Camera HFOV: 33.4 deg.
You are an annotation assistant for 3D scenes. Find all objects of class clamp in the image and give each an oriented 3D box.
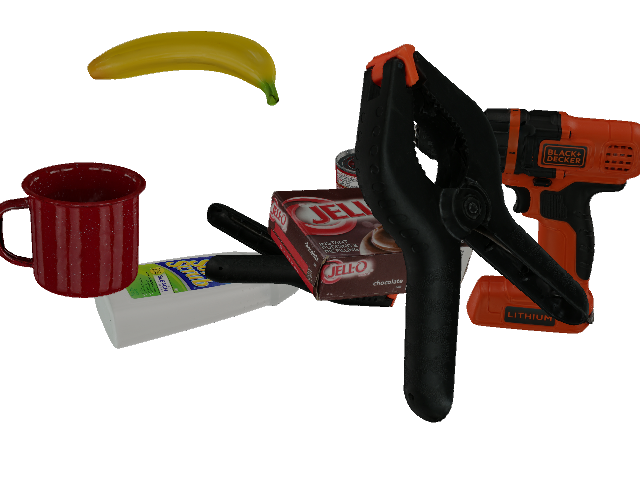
[{"bbox_3d":[0.056,-0.004,0.504,0.120,0.171,0.039,-38,12,-37],"label":"clamp"},{"bbox_3d":[-0.021,0.027,1.052,0.210,0.036,0.164,19,20,-5],"label":"clamp"}]

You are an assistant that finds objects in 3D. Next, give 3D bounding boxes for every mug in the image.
[{"bbox_3d":[-0.194,-0.007,0.825,0.117,0.081,0.093,-4,24,-18],"label":"mug"}]

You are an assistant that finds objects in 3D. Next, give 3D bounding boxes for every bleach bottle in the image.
[{"bbox_3d":[-0.128,0.051,1.233,0.250,0.068,0.103,-13,36,-20],"label":"bleach bottle"}]

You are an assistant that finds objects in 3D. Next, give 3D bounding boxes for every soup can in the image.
[{"bbox_3d":[0.050,-0.048,1.253,0.068,0.102,0.068,0,29,0],"label":"soup can"}]

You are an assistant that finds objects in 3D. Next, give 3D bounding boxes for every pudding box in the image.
[{"bbox_3d":[0.032,-0.001,0.720,0.113,0.039,0.090,-2,32,-26],"label":"pudding box"}]

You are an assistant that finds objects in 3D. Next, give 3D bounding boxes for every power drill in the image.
[{"bbox_3d":[0.165,-0.018,0.881,0.184,0.188,0.057,6,29,9],"label":"power drill"}]

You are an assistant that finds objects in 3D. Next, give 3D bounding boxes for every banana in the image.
[{"bbox_3d":[-0.122,-0.170,1.007,0.198,0.037,0.069,9,45,18],"label":"banana"}]
